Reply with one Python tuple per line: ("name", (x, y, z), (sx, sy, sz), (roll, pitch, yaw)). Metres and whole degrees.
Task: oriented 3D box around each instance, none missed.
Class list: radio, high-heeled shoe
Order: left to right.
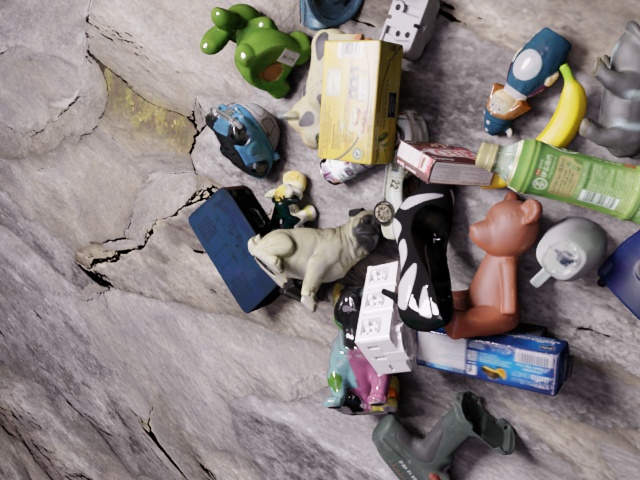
("radio", (-0.146, 0.013, 1.041), (0.131, 0.073, 0.229), (-40, 79, 31))
("high-heeled shoe", (0.168, 0.006, 0.756), (0.145, 0.086, 0.248), (14, 76, 60))

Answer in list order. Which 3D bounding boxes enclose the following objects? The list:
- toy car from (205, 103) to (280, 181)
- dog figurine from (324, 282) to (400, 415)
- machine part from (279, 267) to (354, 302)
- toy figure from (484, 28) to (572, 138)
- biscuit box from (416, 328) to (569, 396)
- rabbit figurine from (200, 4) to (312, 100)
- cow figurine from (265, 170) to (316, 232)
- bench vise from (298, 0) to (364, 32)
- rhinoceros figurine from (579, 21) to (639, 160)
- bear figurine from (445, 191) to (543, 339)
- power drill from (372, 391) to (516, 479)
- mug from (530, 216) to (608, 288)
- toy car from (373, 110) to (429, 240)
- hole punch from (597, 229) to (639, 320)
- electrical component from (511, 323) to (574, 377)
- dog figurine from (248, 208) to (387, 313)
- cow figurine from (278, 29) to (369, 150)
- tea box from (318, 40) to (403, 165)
("toy car", (-0.128, -0.191, 0.964), (0.109, 0.161, 0.103), (34, 72, 30))
("dog figurine", (0.072, 0.178, 0.915), (0.109, 0.191, 0.219), (-7, 65, 19))
("machine part", (-0.004, 0.068, 0.964), (0.084, 0.039, 0.139), (37, 116, -27))
("toy figure", (0.272, -0.210, 0.734), (0.154, 0.058, 0.064), (-57, 30, 29))
("biscuit box", (0.241, 0.161, 0.765), (0.203, 0.063, 0.059), (6, 101, 35))
("rabbit figurine", (-0.126, -0.340, 0.926), (0.170, 0.159, 0.121), (58, 134, 28))
("cow figurine", (-0.059, -0.038, 0.958), (0.068, 0.098, 0.167), (-3, 98, 40))
("bench vise", (0.034, -0.417, 0.797), (0.241, 0.129, 0.223), (37, 126, 41))
("rhinoceros figurine", (0.389, -0.193, 0.649), (0.112, 0.073, 0.190), (24, 112, 29))
("bear figurine", (0.236, 0.031, 0.755), (0.132, 0.120, 0.195), (-1, 107, -5))
("power drill", (0.214, 0.350, 0.867), (0.232, 0.086, 0.207), (42, 125, 3))
("mug", (0.321, 0.022, 0.715), (0.109, 0.107, 0.081), (-47, 72, 28))
("toy car", (0.130, -0.100, 0.836), (0.056, 0.073, 0.201), (16, 108, 34))
("hole punch", (0.424, 0.042, 0.666), (0.116, 0.092, 0.142), (46, 124, 21))
("electrical component", (0.308, 0.162, 0.786), (0.119, 0.048, 0.074), (6, 103, 32))
("dog figurine", (-0.001, -0.001, 0.885), (0.172, 0.121, 0.190), (42, 76, -2))
("cow figurine", (0.006, -0.244, 0.883), (0.127, 0.085, 0.194), (20, 112, 22))
("tea box", (0.058, -0.198, 0.780), (0.098, 0.068, 0.169), (16, 109, 34))
